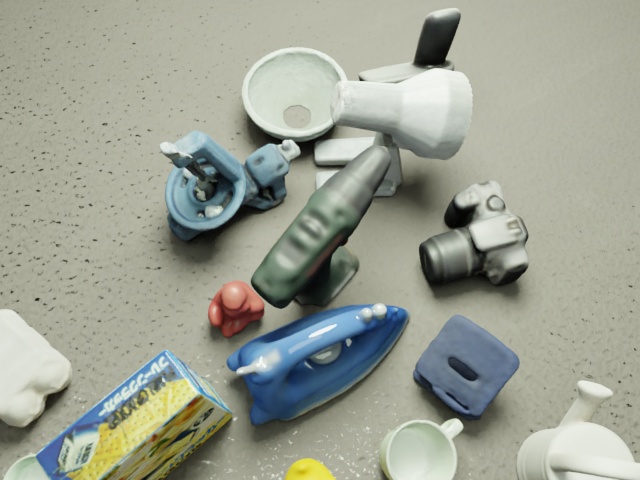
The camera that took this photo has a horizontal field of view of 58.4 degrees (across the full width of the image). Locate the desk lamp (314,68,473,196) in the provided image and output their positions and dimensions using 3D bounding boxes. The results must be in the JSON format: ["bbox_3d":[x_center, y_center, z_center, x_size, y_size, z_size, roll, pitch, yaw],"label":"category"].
[{"bbox_3d":[0.092,-0.148,0.805,0.203,0.213,0.118,-4,67,-1],"label":"desk lamp"}]

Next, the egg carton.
[{"bbox_3d":[-0.407,0.168,0.756,0.150,0.069,0.107,35,72,14],"label":"egg carton"}]

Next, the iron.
[{"bbox_3d":[0.009,0.130,0.729,0.258,0.141,0.118,-26,69,-10],"label":"iron"}]

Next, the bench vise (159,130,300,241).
[{"bbox_3d":[-0.134,-0.103,0.785,0.121,0.220,0.208,40,73,16],"label":"bench vise"}]

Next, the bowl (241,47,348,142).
[{"bbox_3d":[-0.037,-0.218,0.911,0.167,0.075,0.167,0,67,1],"label":"bowl"}]

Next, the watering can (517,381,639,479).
[{"bbox_3d":[0.298,0.251,0.647,0.101,0.194,0.173,-9,67,-3],"label":"watering can"}]

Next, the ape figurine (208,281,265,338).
[{"bbox_3d":[-0.114,0.086,0.775,0.077,0.092,0.076,4,67,3],"label":"ape figurine"}]

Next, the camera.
[{"bbox_3d":[0.208,-0.004,0.805,0.137,0.101,0.143,-15,68,-6],"label":"camera"}]

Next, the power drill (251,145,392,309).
[{"bbox_3d":[0.007,0.003,0.746,0.075,0.208,0.230,37,72,15],"label":"power drill"}]

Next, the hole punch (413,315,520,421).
[{"bbox_3d":[0.187,0.167,0.739,0.108,0.091,0.101,36,72,15],"label":"hole punch"}]

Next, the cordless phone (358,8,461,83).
[{"bbox_3d":[0.137,-0.282,0.876,0.147,0.185,0.094,-14,68,-5],"label":"cordless phone"}]

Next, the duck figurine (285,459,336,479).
[{"bbox_3d":[-0.009,0.315,0.682,0.077,0.086,0.104,-16,68,-6],"label":"duck figurine"}]
